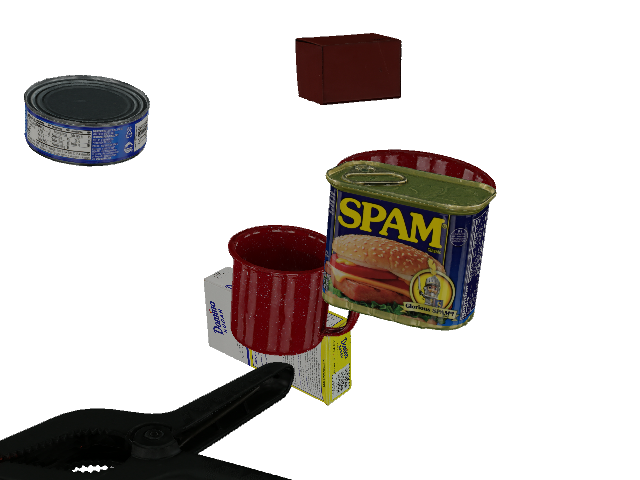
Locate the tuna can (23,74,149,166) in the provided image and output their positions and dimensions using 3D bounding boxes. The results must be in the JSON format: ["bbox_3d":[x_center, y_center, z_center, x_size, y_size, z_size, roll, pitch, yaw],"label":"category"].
[{"bbox_3d":[-0.163,-0.084,0.748,0.086,0.034,0.086,7,29,-4],"label":"tuna can"}]

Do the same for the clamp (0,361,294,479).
[{"bbox_3d":[-0.088,0.116,0.591,0.209,0.036,0.164,-1,22,-11],"label":"clamp"}]

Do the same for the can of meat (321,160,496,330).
[{"bbox_3d":[0.052,0.003,0.664,0.102,0.084,0.057,14,22,23],"label":"can of meat"}]

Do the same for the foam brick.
[{"bbox_3d":[0.024,-0.147,0.913,0.078,0.051,0.053,-8,20,-24],"label":"foam brick"}]

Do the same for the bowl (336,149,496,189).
[{"bbox_3d":[0.093,-0.040,1.075,0.162,0.055,0.162,4,24,-2],"label":"bowl"}]

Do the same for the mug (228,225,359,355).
[{"bbox_3d":[-0.022,0.045,0.885,0.117,0.081,0.093,14,26,17],"label":"mug"}]

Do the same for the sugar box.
[{"bbox_3d":[-0.047,0.099,1.146,0.176,0.093,0.048,24,38,36],"label":"sugar box"}]
